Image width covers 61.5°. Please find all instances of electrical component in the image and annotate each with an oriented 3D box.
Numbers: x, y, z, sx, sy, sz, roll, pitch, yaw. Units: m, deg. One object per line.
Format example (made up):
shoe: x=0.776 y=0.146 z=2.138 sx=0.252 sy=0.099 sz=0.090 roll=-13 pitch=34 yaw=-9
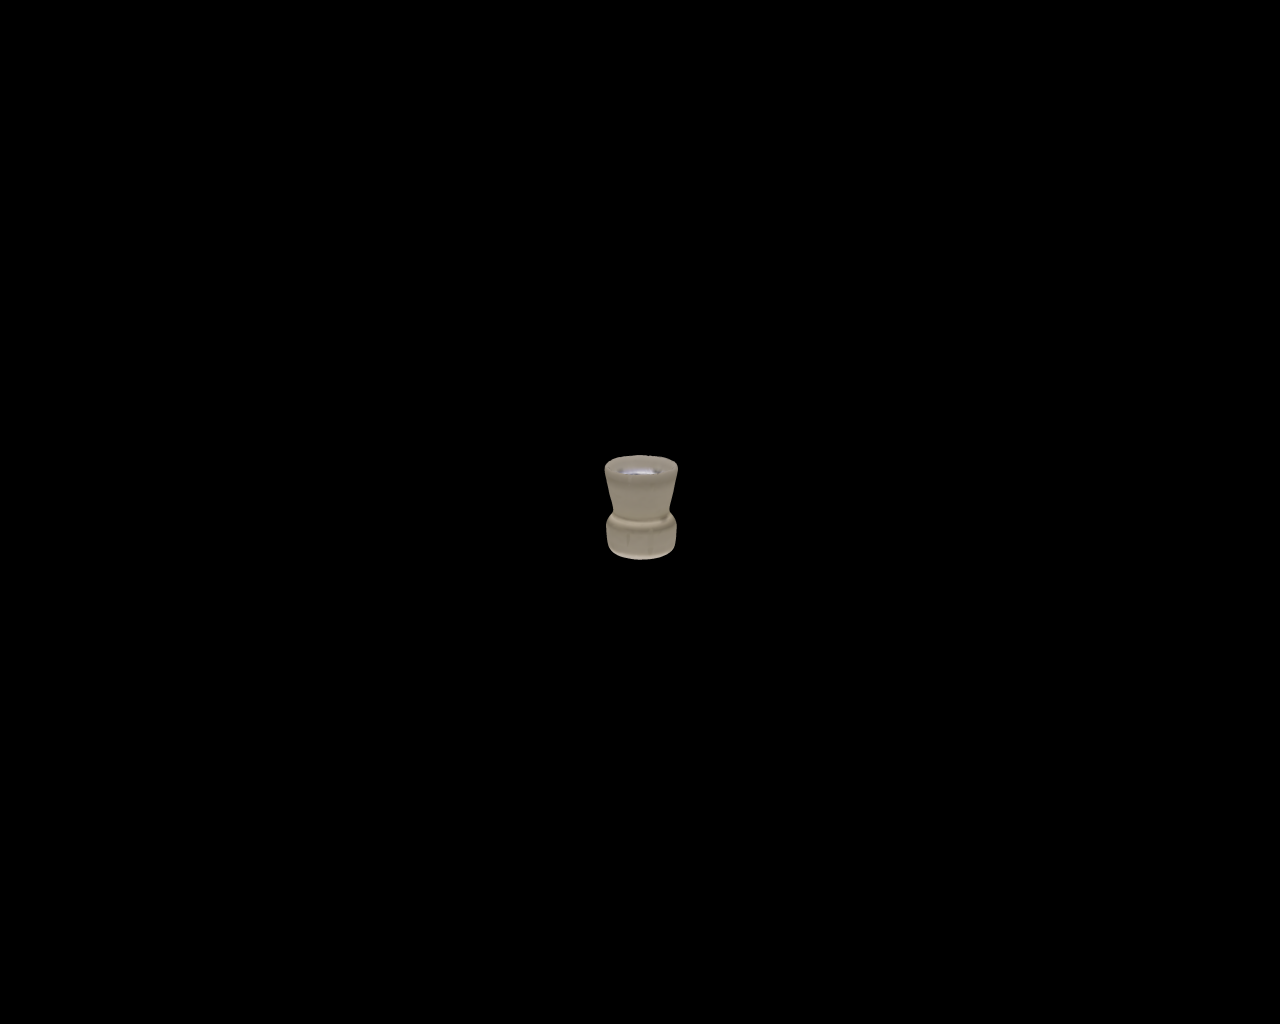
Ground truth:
electrical component: x=0.001 y=-0.003 z=0.650 sx=0.045 sy=0.055 sz=0.045 roll=0 pitch=18 yaw=0
